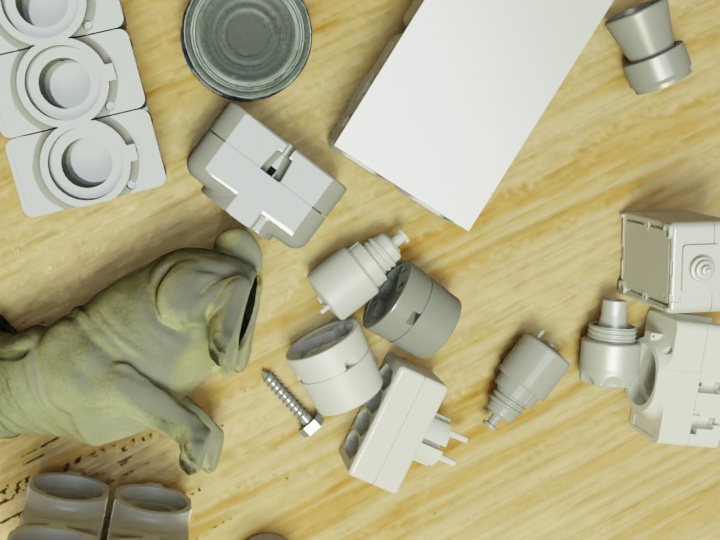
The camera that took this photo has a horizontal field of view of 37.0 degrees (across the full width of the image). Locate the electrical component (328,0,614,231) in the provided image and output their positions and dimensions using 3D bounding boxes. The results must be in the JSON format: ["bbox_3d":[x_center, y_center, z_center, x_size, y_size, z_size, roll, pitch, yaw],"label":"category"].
[{"bbox_3d":[0.072,-0.135,0.720,0.105,0.060,0.186,32,92,-12],"label":"electrical component"}]

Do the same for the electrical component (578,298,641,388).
[{"bbox_3d":[0.181,0.052,0.775,0.043,0.043,0.062,2,96,-10],"label":"electrical component"}]

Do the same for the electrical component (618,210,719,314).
[{"bbox_3d":[0.228,-0.007,0.747,0.061,0.096,0.061,-2,99,-10],"label":"electrical component"}]

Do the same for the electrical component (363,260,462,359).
[{"bbox_3d":[0.037,0.029,0.742,0.047,0.055,0.055,33,91,-16],"label":"electrical component"}]

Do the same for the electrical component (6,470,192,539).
[{"bbox_3d":[-0.161,0.182,0.662,0.105,0.186,0.060,11,96,-11],"label":"electrical component"}]

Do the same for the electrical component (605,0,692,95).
[{"bbox_3d":[0.201,-0.155,0.747,0.045,0.045,0.055,-26,102,-5],"label":"electrical component"}]

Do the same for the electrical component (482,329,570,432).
[{"bbox_3d":[0.116,0.081,0.769,0.040,0.040,0.078,37,90,-13],"label":"electrical component"}]

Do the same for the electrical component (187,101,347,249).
[{"bbox_3d":[-0.065,-0.059,0.711,0.095,0.054,0.059,37,91,-13],"label":"electrical component"}]

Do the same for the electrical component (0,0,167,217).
[{"bbox_3d":[-0.184,-0.117,0.678,0.089,0.062,0.150,-15,100,-7],"label":"electrical component"}]

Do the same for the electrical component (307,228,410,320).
[{"bbox_3d":[0.000,0.000,0.738,0.078,0.040,0.040,-38,102,-3],"label":"electrical component"}]

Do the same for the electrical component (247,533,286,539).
[{"bbox_3d":[-0.064,0.215,0.750,0.045,0.055,0.045,-1,98,-10],"label":"electrical component"}]

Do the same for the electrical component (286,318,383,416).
[{"bbox_3d":[-0.016,0.067,0.738,0.055,0.055,0.047,-27,105,-5],"label":"electrical component"}]

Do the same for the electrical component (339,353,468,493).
[{"bbox_3d":[0.039,0.114,0.757,0.076,0.047,0.083,25,93,-12],"label":"electrical component"}]

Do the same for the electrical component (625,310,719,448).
[{"bbox_3d":[0.231,0.078,0.783,0.056,0.050,0.089,6,97,-11],"label":"electrical component"}]
